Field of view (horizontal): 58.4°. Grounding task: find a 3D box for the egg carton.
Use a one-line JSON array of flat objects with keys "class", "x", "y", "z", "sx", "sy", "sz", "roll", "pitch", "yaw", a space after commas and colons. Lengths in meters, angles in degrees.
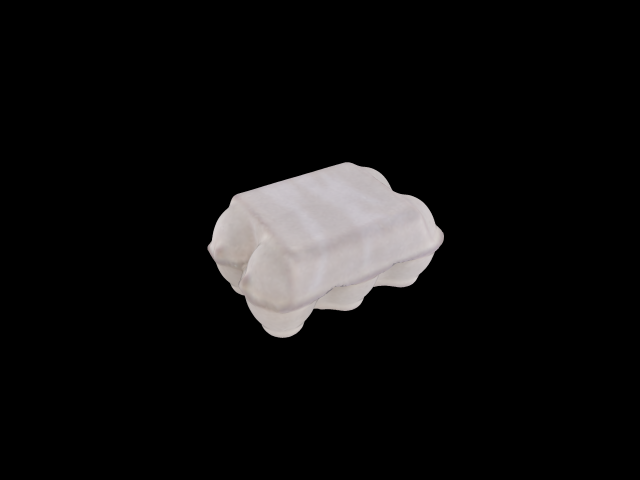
[{"class": "egg carton", "x": 0.004, "y": 0.001, "z": 0.400, "sx": 0.151, "sy": 0.069, "sz": 0.107, "roll": -21, "pitch": 40, "yaw": -26}]
